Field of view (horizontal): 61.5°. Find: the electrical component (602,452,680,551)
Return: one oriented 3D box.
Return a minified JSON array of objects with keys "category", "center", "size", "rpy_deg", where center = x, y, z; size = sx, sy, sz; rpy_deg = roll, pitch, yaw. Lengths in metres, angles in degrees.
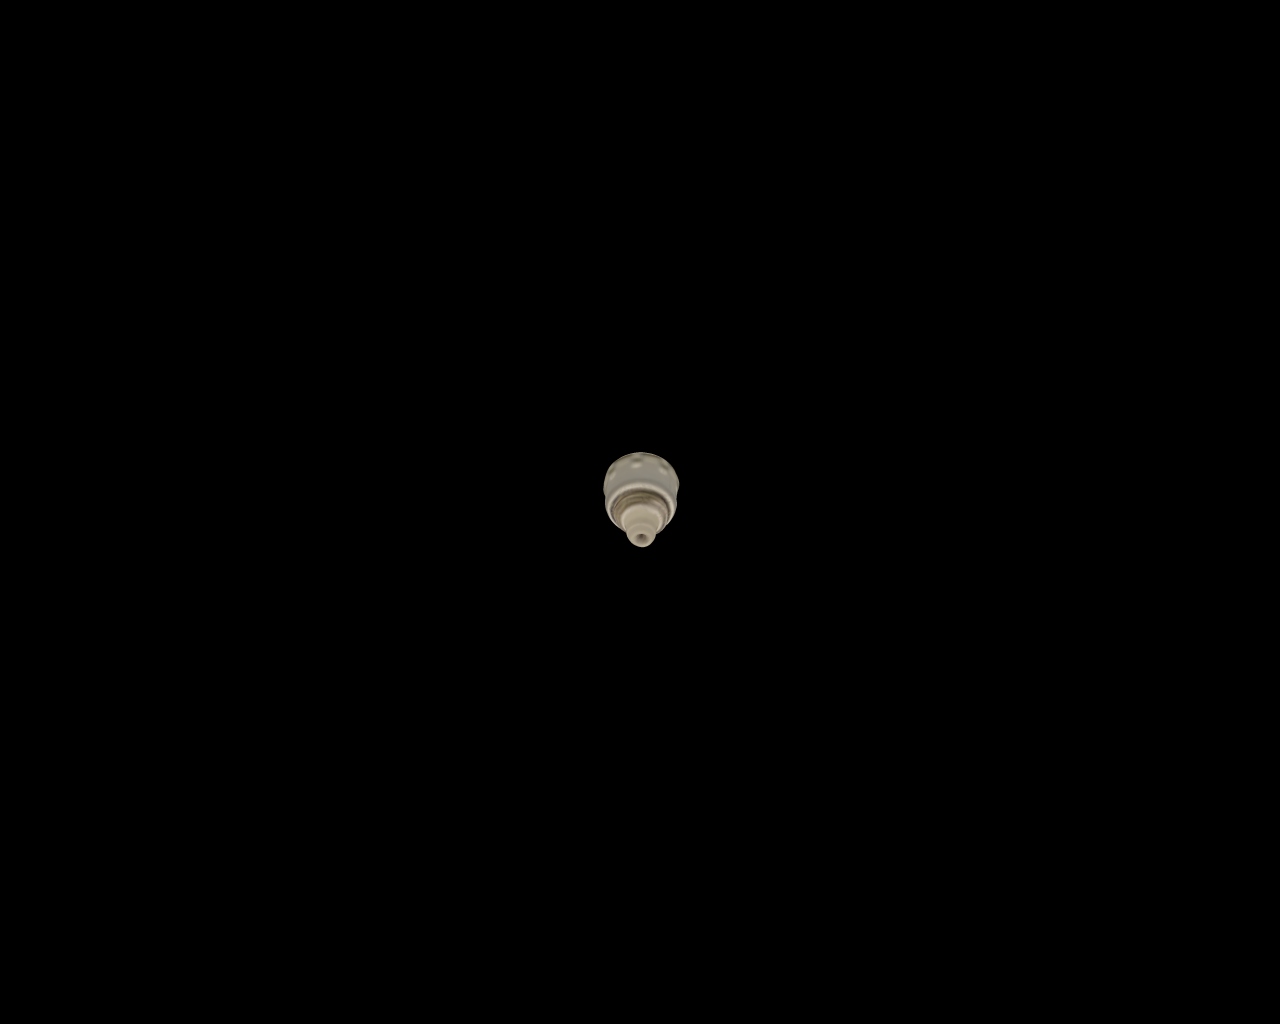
[{"category":"electrical component","center":[0.001,-0.003,0.650],"size":[0.048,0.048,0.062],"rpy_deg":[0,39,0]}]
